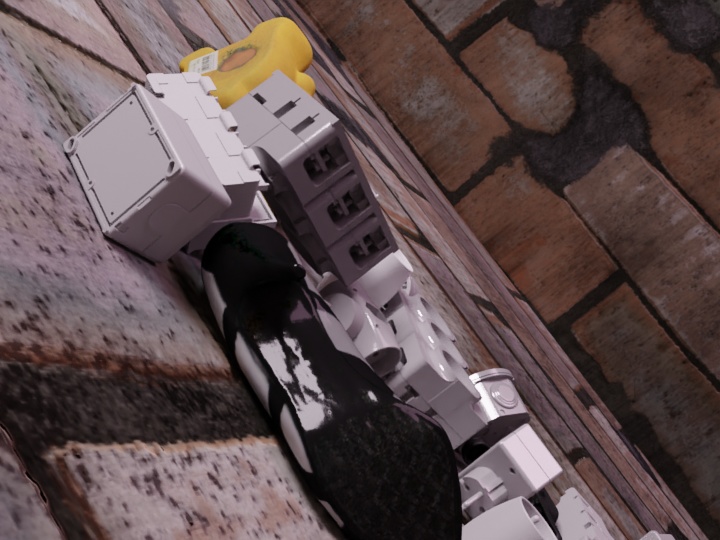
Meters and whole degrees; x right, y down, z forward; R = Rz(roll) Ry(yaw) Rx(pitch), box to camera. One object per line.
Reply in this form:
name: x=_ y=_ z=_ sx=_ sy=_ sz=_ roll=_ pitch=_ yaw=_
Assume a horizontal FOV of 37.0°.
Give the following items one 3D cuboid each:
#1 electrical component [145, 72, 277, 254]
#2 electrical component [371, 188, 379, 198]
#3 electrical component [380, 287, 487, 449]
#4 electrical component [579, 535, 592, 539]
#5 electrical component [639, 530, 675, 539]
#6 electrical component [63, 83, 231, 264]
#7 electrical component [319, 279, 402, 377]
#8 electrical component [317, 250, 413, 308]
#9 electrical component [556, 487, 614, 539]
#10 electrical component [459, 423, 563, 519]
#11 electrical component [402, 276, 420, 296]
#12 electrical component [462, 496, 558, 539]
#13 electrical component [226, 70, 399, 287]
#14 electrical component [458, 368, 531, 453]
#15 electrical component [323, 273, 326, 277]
electrical component: x=-0.113 y=-0.078 z=0.738 sx=0.079 sy=0.063 sz=0.121 roll=-8 pitch=49 yaw=-30
electrical component: x=-0.035 y=-0.104 z=1.210 sx=0.096 sy=0.061 sz=0.062 roll=54 pitch=-5 yaw=-17
electrical component: x=0.052 y=0.082 z=0.943 sx=0.089 sy=0.062 sz=0.150 roll=47 pitch=11 yaw=-24
electrical component: x=0.193 y=0.276 z=0.884 sx=0.095 sy=0.059 sz=0.053 roll=51 pitch=10 yaw=-3
electrical component: x=0.296 y=0.322 z=1.076 sx=0.048 sy=0.099 sz=0.099 roll=18 pitch=33 yaw=-50
electrical component: x=-0.128 y=-0.060 z=0.649 sx=0.061 sy=0.062 sz=0.096 roll=37 pitch=18 yaw=-55
electrical component: x=-0.011 y=0.042 z=0.859 sx=0.079 sy=0.043 sz=0.077 roll=36 pitch=18 yaw=-54
electrical component: x=0.000 y=0.000 z=0.961 sx=0.043 sy=0.077 sz=0.079 roll=45 pitch=11 yaw=-30
electrical component: x=0.215 y=0.265 z=1.047 sx=0.055 sy=0.050 sz=0.089 roll=48 pitch=10 yaw=-17
electrical component: x=0.101 y=0.171 z=0.840 sx=0.076 sy=0.083 sz=0.047 roll=-24 pitch=72 yaw=-40
electrical component: x=0.031 y=0.023 z=1.089 sx=0.055 sy=0.055 sz=0.047 roll=56 pitch=7 yaw=24
electrical component: x=0.096 y=0.196 z=0.685 sx=0.079 sy=0.077 sz=0.043 roll=50 pitch=10 yaw=-13
electrical component: x=-0.039 y=-0.065 z=0.831 sx=0.089 sy=0.062 sz=0.150 roll=44 pitch=-12 yaw=41
electrical component: x=0.114 y=0.131 z=1.000 sx=0.080 sy=0.080 sz=0.051 roll=36 pitch=23 yaw=-56
electrical component: x=-0.009 y=-0.008 z=1.036 sx=0.065 sy=0.047 sz=0.077 roll=54 pitch=10 yaw=13
